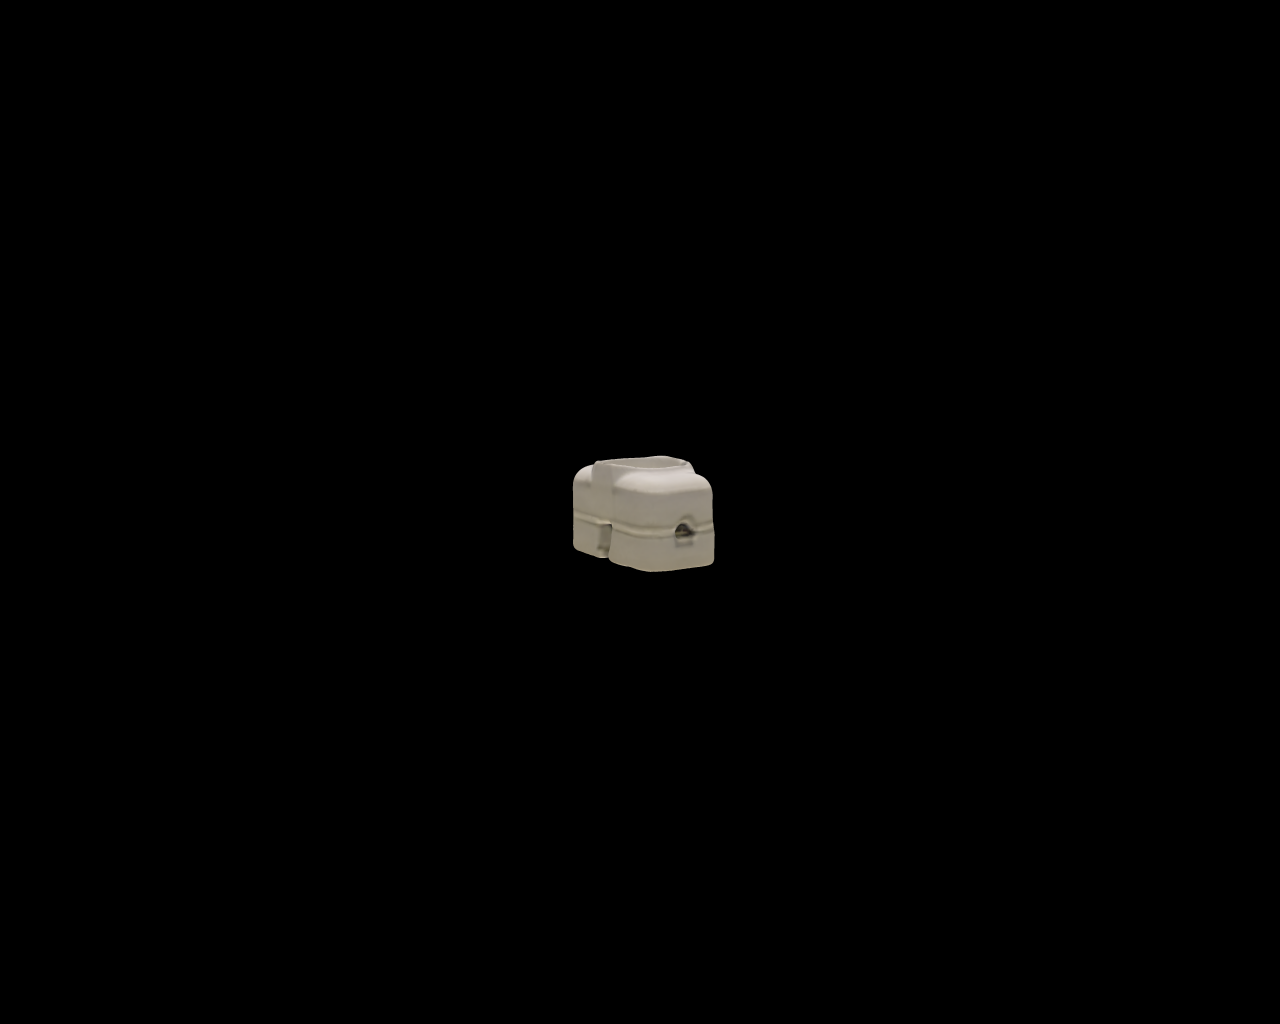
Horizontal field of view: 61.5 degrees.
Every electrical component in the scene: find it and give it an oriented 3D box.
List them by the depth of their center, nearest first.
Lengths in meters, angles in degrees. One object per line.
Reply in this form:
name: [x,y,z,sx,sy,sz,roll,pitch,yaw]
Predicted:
electrical component: [0.001,-0.003,0.650,0.054,0.059,0.095,-6,11,-31]
